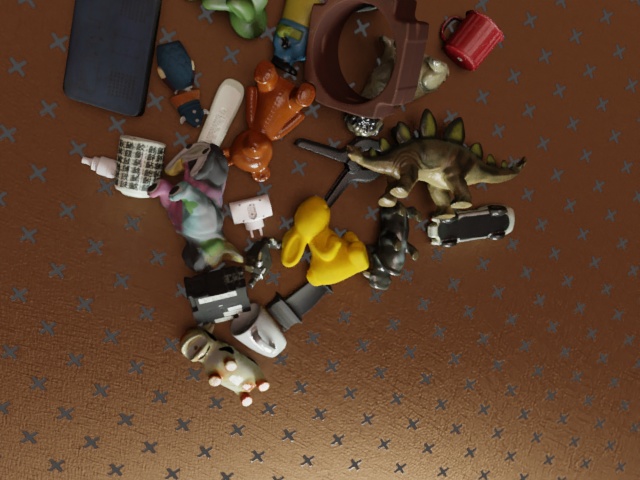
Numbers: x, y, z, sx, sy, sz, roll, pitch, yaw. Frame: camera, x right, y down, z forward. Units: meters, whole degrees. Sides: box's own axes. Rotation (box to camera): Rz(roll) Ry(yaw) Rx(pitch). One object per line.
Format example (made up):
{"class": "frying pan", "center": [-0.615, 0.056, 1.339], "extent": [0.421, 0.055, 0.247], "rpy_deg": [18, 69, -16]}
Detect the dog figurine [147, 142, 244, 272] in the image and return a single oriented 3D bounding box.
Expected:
{"class": "dog figurine", "center": [-0.210, -0.050, 1.008], "extent": [0.191, 0.109, 0.219], "rpy_deg": [-58, 138, -30]}

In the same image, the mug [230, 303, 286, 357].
{"class": "mug", "center": [-0.115, 0.194, 1.098], "extent": [0.081, 0.110, 0.107], "rpy_deg": [-47, 121, -4]}

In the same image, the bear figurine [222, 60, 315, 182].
{"class": "bear figurine", "center": [-0.106, -0.211, 0.997], "extent": [0.120, 0.132, 0.195], "rpy_deg": [29, 88, -9]}

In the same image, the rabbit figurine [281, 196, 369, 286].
{"class": "rabbit figurine", "center": [-0.002, -0.003, 1.077], "extent": [0.162, 0.122, 0.173], "rpy_deg": [-21, 113, 8]}

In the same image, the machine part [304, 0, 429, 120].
{"class": "machine part", "center": [0.077, -0.325, 0.936], "extent": [0.087, 0.202, 0.200], "rpy_deg": [-24, 131, -47]}

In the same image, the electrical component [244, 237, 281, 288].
{"class": "electrical component", "center": [-0.114, 0.038, 1.066], "extent": [0.045, 0.102, 0.078], "rpy_deg": [4, 122, 22]}

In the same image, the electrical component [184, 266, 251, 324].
{"class": "electrical component", "center": [-0.197, 0.112, 1.050], "extent": [0.115, 0.058, 0.134], "rpy_deg": [-10, 148, -10]}

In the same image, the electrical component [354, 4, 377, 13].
{"class": "electrical component", "center": [0.093, -0.452, 0.992], "extent": [0.075, 0.119, 0.047], "rpy_deg": [-12, 105, -8]}

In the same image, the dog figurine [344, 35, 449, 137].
{"class": "dog figurine", "center": [0.154, -0.284, 1.066], "extent": [0.172, 0.121, 0.190], "rpy_deg": [17, 112, -14]}

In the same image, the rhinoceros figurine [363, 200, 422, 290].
{"class": "rhinoceros figurine", "center": [0.144, 0.009, 1.114], "extent": [0.073, 0.112, 0.190], "rpy_deg": [15, 85, -40]}

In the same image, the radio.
{"class": "radio", "center": [-0.360, -0.340, 0.936], "extent": [0.131, 0.073, 0.229], "rpy_deg": [10, 98, -14]}

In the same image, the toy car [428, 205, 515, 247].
{"class": "toy car", "center": [0.331, -0.033, 1.176], "extent": [0.202, 0.056, 0.073], "rpy_deg": [-8, 110, -10]}

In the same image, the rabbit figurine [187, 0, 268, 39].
{"class": "rabbit figurine", "center": [-0.145, -0.433, 0.938], "extent": [0.121, 0.159, 0.170], "rpy_deg": [-50, 124, -9]}

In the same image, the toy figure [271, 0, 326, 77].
{"class": "toy figure", "center": [-0.038, -0.400, 0.994], "extent": [0.089, 0.082, 0.180], "rpy_deg": [26, 98, -16]}

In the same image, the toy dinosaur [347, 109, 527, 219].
{"class": "toy dinosaur", "center": [0.250, -0.149, 1.075], "extent": [0.471, 0.105, 0.198], "rpy_deg": [8, 74, -29]}

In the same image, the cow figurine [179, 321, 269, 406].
{"class": "cow figurine", "center": [-0.201, 0.239, 1.087], "extent": [0.085, 0.127, 0.194], "rpy_deg": [-47, 122, 1]}

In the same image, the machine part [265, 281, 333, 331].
{"class": "machine part", "center": [-0.041, 0.125, 1.132], "extent": [0.139, 0.039, 0.084], "rpy_deg": [-36, 103, -2]}

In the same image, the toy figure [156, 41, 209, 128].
{"class": "toy figure", "center": [-0.251, -0.282, 0.982], "extent": [0.064, 0.058, 0.154], "rpy_deg": [-14, 110, 2]}
